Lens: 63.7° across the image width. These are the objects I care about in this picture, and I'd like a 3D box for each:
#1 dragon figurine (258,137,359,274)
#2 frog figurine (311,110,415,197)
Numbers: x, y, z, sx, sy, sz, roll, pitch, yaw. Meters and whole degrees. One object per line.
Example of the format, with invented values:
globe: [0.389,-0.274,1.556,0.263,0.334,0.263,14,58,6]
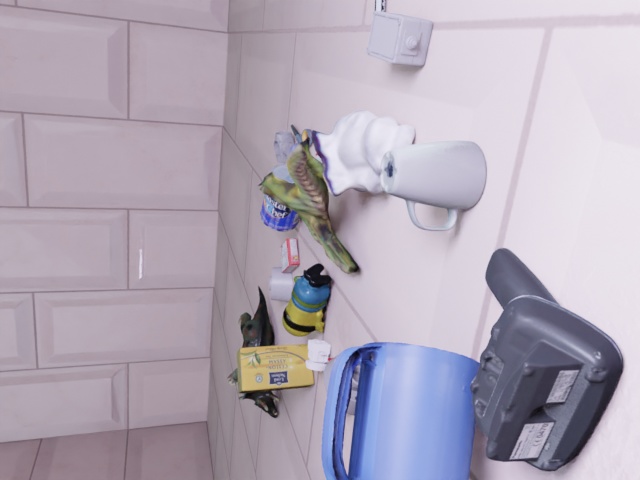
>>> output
dragon figurine: [0.003,-0.046,0.918,0.242,0.122,0.411,53,177,-6]
frog figurine: [0.082,-0.143,0.800,0.158,0.121,0.140,-20,61,32]
